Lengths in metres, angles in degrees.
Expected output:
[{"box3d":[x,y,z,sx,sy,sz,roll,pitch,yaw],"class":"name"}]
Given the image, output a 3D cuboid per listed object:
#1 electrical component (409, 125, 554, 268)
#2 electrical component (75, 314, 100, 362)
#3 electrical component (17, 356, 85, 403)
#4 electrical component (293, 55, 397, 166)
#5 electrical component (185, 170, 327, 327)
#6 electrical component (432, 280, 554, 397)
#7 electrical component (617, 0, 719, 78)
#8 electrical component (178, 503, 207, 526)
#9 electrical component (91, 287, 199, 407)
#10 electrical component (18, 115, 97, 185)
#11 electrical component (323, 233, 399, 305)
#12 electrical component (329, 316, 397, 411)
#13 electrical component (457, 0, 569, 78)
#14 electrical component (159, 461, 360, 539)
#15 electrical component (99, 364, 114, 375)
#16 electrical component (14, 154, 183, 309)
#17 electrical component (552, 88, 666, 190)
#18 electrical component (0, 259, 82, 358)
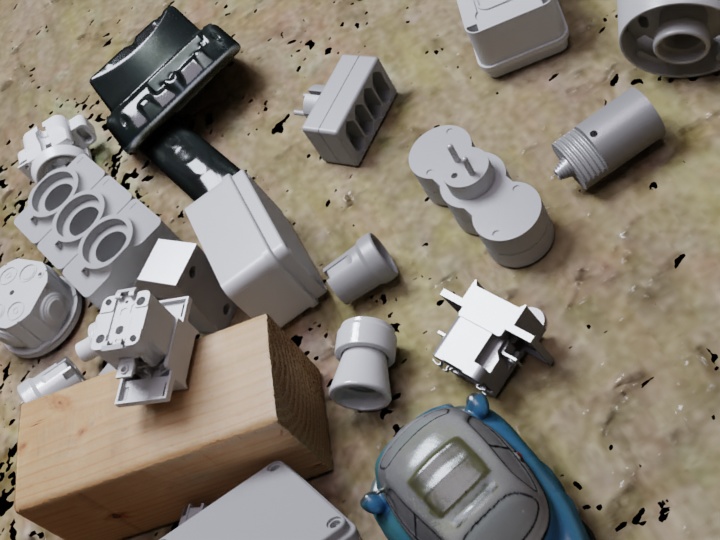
[{"box3d":[0.084,-0.066,0.802,0.052,0.073,0.138,-40,49,-2],"class":"electrical component"},{"box3d":[-0.205,0.055,0.890,0.062,0.043,0.043,-28,50,10],"class":"electrical component"},{"box3d":[-0.252,0.099,0.888,0.046,0.040,0.040,-36,49,-8],"class":"electrical component"},{"box3d":[-0.023,-0.140,0.927,0.076,0.047,0.083,12,65,33],"class":"electrical component"},{"box3d":[-0.082,-0.016,0.852,0.057,0.078,0.113,-36,49,5],"class":"electrical component"},{"box3d":[0.087,0.049,0.740,0.081,0.042,0.063,28,82,39],"class":"electrical component"},{"box3d":[0.239,-0.188,0.794,0.099,0.099,0.064,-2,64,27],"class":"electrical component"},{"box3d":[-0.112,0.191,0.750,0.040,0.040,0.046,-8,49,23],"class":"electrical component"},{"box3d":[-0.146,0.048,0.730,0.042,0.063,0.081,-9,53,21],"class":"electrical component"},{"box3d":[-0.290,-0.107,1.038,0.078,0.058,0.057,-31,46,5],"class":"electrical component"},{"box3d":[0.000,0.000,0.824,0.046,0.040,0.040,-34,49,11],"class":"electrical component"},{"box3d":[0.003,0.067,0.772,0.045,0.045,0.055,-8,55,23],"class":"electrical component"},{"box3d":[0.124,-0.226,0.904,0.078,0.057,0.113,-20,51,14],"class":"electrical component"},{"box3d":[-0.062,0.187,0.679,0.109,0.056,0.109,-32,26,-18],"class":"electrical component"},{"box3d":[-0.168,0.079,0.853,0.055,0.048,0.066,-50,50,-1],"class":"electrical component"},{"box3d":[-0.231,-0.031,0.951,0.089,0.061,0.150,-47,50,-8],"class":"electrical component"},{"box3d":[0.178,-0.093,0.792,0.081,0.043,0.043,-35,49,2],"class":"electrical component"},{"box3d":[-0.290,0.032,0.945,0.080,0.051,0.080,-14,53,19],"class":"electrical component"}]
